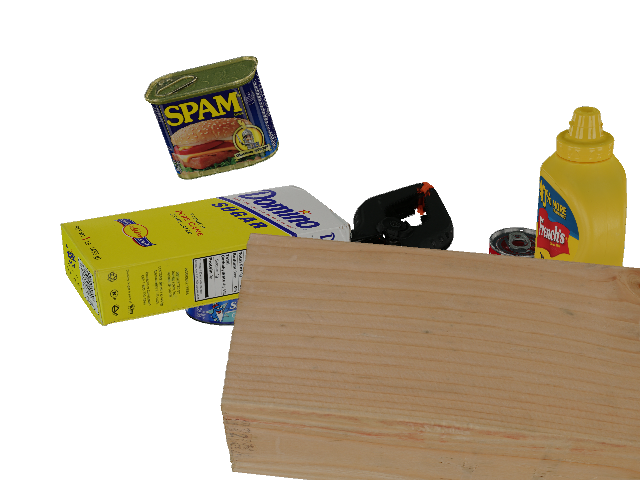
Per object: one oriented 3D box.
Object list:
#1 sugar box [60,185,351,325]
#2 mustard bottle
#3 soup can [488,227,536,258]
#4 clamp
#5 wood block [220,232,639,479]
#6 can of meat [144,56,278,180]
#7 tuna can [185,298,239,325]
[{"bbox_3d":[-0.077,0.005,0.721,0.176,0.048,0.093,-14,26,-22],"label":"sugar box"},{"bbox_3d":[0.195,-0.008,0.807,0.058,0.192,0.096,-6,26,-7],"label":"mustard bottle"},{"bbox_3d":[0.221,0.045,1.196,0.068,0.102,0.068,-1,28,0],"label":"soup can"},{"bbox_3d":[0.073,0.006,0.969,0.165,0.036,0.209,21,35,22],"label":"clamp"},{"bbox_3d":[0.064,0.064,0.504,0.206,0.091,0.090,5,-32,3],"label":"wood block"},{"bbox_3d":[-0.094,-0.108,0.955,0.102,0.084,0.057,-11,30,10],"label":"can of meat"},{"bbox_3d":[-0.097,0.057,1.093,0.086,0.034,0.086,2,17,-1],"label":"tuna can"}]
